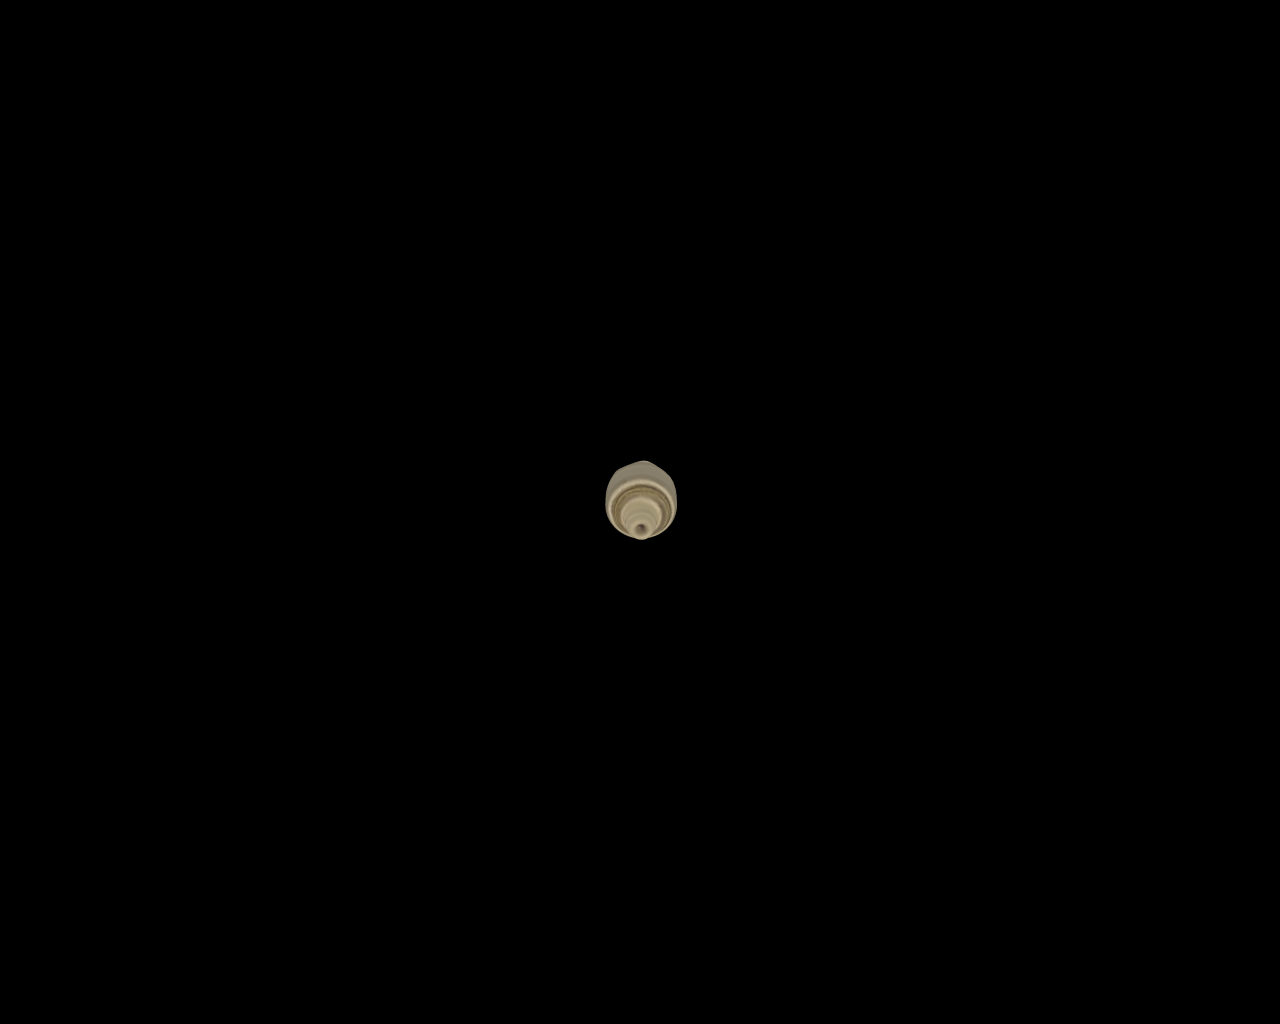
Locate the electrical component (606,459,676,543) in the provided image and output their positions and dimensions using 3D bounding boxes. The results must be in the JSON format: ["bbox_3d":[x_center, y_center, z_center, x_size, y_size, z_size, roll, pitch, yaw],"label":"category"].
[{"bbox_3d":[0.001,-0.003,0.650,0.043,0.043,0.062,0,25,0],"label":"electrical component"}]
